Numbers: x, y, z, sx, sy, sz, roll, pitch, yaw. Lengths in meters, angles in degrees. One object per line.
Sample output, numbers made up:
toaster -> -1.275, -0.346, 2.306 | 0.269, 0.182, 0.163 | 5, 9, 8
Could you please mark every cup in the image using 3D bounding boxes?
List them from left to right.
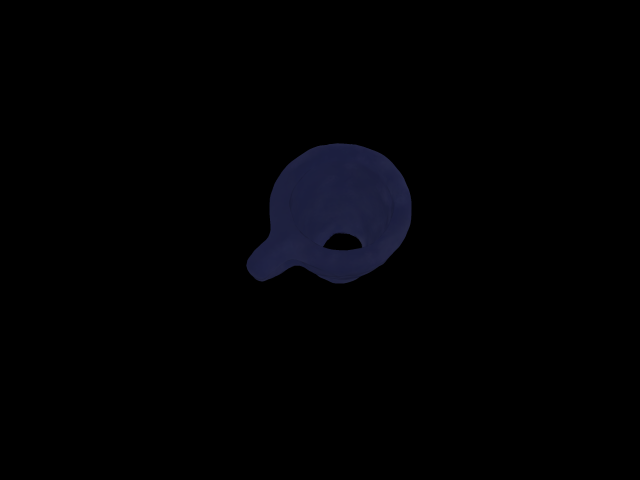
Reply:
cup -> 0.004, 0.001, 0.400 | 0.118, 0.095, 0.091 | -36, 71, -15
